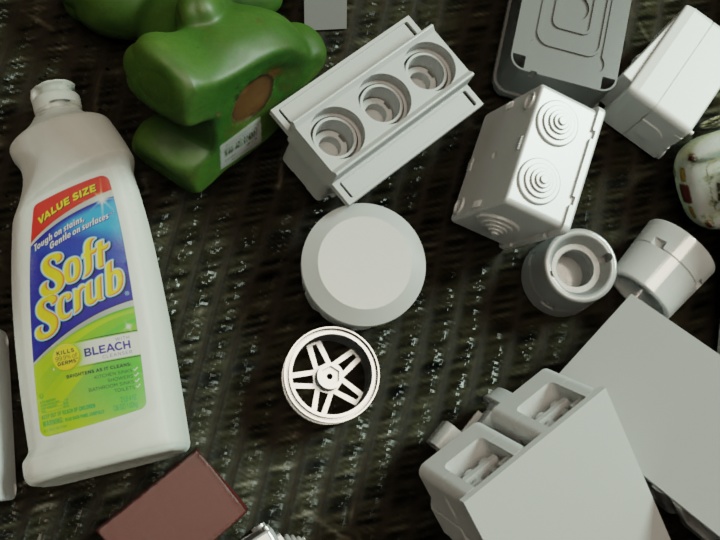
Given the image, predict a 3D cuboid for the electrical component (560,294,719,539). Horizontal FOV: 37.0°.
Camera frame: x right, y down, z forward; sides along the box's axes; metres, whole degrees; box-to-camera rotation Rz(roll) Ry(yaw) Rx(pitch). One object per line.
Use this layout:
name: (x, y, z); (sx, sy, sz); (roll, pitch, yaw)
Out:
electrical component: (0.203, 0.100, 0.671); (0.089, 0.061, 0.150); (-47, 56, -6)

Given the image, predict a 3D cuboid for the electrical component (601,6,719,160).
electrical component: (0.220, -0.138, 0.756); (0.061, 0.061, 0.096); (36, 77, 0)

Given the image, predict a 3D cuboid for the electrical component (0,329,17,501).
electrical component: (-0.245, 0.088, 0.643); (0.057, 0.078, 0.113); (-6, 80, -5)

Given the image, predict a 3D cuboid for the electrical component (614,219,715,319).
electrical component: (0.204, 0.001, 0.732); (0.055, 0.055, 0.047); (43, 81, 2)

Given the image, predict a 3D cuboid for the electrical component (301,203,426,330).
electrical component: (0.000, 0.000, 0.706); (0.080, 0.051, 0.080); (1, 79, -7)

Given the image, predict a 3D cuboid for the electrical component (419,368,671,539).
electrical component: (0.121, 0.165, 0.647); (0.105, 0.060, 0.186); (-35, 114, -17)

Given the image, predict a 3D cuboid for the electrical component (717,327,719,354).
electrical component: (0.295, 0.009, 0.707); (0.089, 0.061, 0.150); (-2, 106, -8)

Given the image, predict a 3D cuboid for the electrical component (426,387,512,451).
electrical component: (0.092, 0.114, 0.693); (0.078, 0.058, 0.057); (40, 80, 2)

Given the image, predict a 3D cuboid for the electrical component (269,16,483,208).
electrical component: (0.009, -0.102, 0.714); (0.121, 0.063, 0.078); (-38, 86, -21)

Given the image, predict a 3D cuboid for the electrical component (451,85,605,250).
electrical component: (0.108, -0.067, 0.710); (0.048, 0.100, 0.099); (23, 77, -16)

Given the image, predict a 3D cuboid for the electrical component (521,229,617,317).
electrical component: (0.142, 0.001, 0.726); (0.055, 0.047, 0.055); (1, 79, -7)

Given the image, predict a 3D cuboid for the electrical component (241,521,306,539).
electrical component: (-0.069, 0.198, 0.653); (0.096, 0.061, 0.061); (-31, 84, -12)

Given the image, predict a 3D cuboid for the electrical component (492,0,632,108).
electrical component: (0.143, -0.173, 0.755); (0.078, 0.057, 0.113); (14, 78, -5)
